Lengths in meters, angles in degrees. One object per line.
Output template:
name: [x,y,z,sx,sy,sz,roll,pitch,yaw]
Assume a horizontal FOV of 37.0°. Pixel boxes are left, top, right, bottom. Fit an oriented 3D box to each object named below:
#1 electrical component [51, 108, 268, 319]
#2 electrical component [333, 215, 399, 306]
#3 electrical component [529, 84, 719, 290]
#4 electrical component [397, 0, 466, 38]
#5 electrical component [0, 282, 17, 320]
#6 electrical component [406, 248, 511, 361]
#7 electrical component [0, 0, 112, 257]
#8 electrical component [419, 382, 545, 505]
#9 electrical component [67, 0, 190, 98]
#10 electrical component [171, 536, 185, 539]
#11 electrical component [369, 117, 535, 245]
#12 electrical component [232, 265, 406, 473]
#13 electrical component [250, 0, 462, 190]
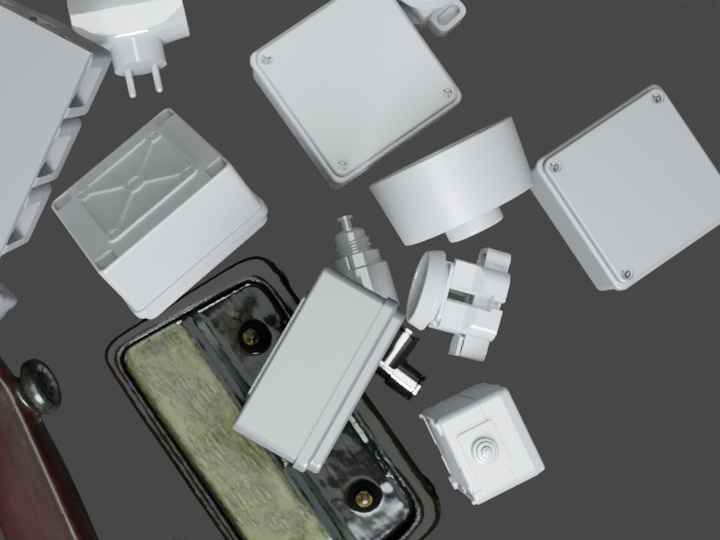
electrical component: [-0.134,-0.039,0.712,0.109,0.109,0.056,-41,133,-6]
electrical component: [0.000,0.000,0.758,0.040,0.040,0.078,-16,88,-6]
electrical component: [0.193,-0.057,0.771,0.109,0.056,0.108,-34,90,-6]
electrical component: [0.045,-0.209,0.767,0.058,0.057,0.078,-42,91,-6]
electrical component: [-0.290,0.009,0.721,0.096,0.061,0.061,43,84,-1]
electrical component: [0.067,0.019,0.755,0.057,0.058,0.078,16,85,-7]
electrical component: [-0.239,-0.097,0.711,0.089,0.061,0.150,27,101,-3]
electrical component: [0.086,0.114,0.730,0.061,0.096,0.061,-25,89,-6]
electrical component: [-0.158,-0.161,0.753,0.077,0.043,0.079,-13,88,-6]
electrical component: [-0.111,0.217,0.705,0.062,0.096,0.061,16,85,-4]
electrical component: [0.067,-0.054,0.737,0.108,0.108,0.060,-27,95,-6]
electrical component: [-0.025,0.061,0.646,0.056,0.108,0.108,30,82,1]
electrical component: [-0.004,-0.130,0.758,0.109,0.056,0.108,-35,90,-6]
